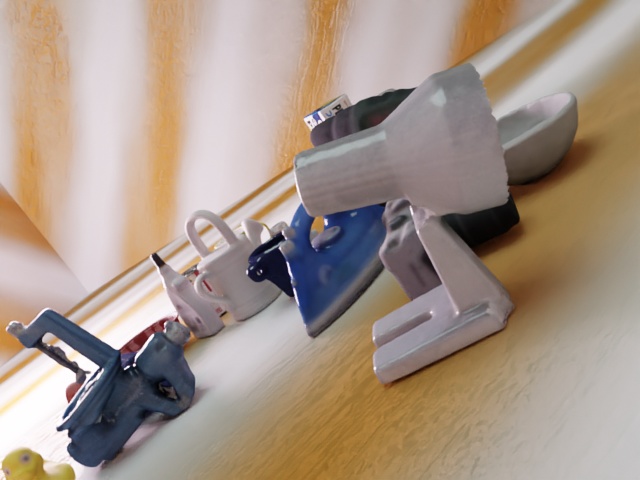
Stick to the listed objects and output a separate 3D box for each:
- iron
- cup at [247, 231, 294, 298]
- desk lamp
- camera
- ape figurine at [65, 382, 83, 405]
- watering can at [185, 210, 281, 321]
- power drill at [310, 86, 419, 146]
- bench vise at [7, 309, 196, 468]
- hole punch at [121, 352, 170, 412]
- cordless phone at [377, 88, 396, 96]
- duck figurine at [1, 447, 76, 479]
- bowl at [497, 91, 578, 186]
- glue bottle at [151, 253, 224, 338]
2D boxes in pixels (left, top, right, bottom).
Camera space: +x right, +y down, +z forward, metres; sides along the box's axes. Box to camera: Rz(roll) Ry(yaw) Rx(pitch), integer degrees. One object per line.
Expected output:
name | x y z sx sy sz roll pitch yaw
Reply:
iron | 0.007 0.003 0.793 0.118 0.141 0.259 -24 16 36
cup | -0.057 0.048 0.891 0.091 0.095 0.118 -23 17 41
desk lamp | 0.086 -0.016 0.500 0.203 0.214 0.118 -31 13 13
camera | 0.142 -0.020 0.637 0.136 0.101 0.143 -27 14 26
ape figurine | -0.349 0.253 0.861 0.078 0.092 0.076 -43 16 -35
watering can | -0.155 0.029 0.979 0.100 0.194 0.173 -28 14 23
power drill | 0.115 -0.104 0.769 0.229 0.208 0.076 -22 17 41
bench vise | -0.283 0.159 0.755 0.208 0.220 0.121 -40 14 -24
hole punch | -0.270 0.202 0.856 0.101 0.091 0.108 -33 13 4
cordless phone | 0.183 -0.188 0.966 0.147 0.185 0.094 -30 13 15
duck figurine | -0.374 0.305 0.746 0.077 0.086 0.104 -37 13 -15
bowl | 0.268 -0.120 0.755 0.167 0.075 0.167 -32 13 9
glue bottle | -0.239 0.093 0.997 0.078 0.173 0.037 -18 20 49
